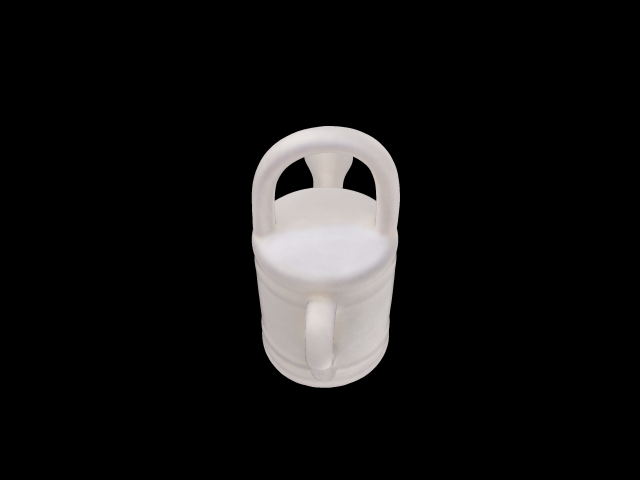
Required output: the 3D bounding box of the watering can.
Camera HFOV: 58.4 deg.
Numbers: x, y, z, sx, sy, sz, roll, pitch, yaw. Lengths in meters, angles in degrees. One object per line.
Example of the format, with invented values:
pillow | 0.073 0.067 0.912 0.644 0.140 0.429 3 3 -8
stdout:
watering can | 0.001 0.001 0.400 0.101 0.194 0.172 -14 45 -14
